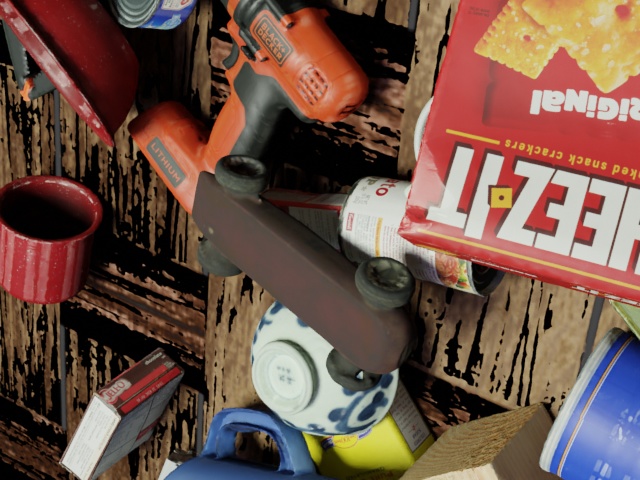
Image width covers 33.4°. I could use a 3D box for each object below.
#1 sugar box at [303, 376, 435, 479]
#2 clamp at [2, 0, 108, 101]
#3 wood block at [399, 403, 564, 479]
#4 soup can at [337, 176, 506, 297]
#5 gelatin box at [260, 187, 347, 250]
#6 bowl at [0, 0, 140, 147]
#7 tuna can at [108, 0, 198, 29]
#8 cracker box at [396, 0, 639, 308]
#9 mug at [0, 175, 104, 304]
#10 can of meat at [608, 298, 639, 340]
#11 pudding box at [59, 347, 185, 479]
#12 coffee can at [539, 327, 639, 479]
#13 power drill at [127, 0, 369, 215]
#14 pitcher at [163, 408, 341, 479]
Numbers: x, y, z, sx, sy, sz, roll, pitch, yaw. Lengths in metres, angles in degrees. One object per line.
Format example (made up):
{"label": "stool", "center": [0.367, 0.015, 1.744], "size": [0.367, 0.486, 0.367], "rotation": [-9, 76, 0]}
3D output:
{"label": "sugar box", "center": [0.054, 0.187, 0.837], "size": [0.094, 0.048, 0.176], "rotation": [-28, 91, 39]}
{"label": "clamp", "center": [-0.199, -0.194, 0.854], "size": [0.165, 0.036, 0.210], "rotation": [31, 128, 13]}
{"label": "wood block", "center": [0.152, 0.234, 0.759], "size": [0.090, 0.090, 0.206], "rotation": [-25, 95, 41]}
{"label": "soup can", "center": [0.072, -0.004, 0.726], "size": [0.102, 0.068, 0.068], "rotation": [11, 116, 32]}
{"label": "gelatin box", "center": [-0.005, 0.001, 0.808], "size": [0.089, 0.030, 0.073], "rotation": [6, 115, 33]}
{"label": "bowl", "center": [-0.183, -0.148, 0.787], "size": [0.162, 0.055, 0.162], "rotation": [49, 171, 10]}
{"label": "tuna can", "center": [-0.116, -0.191, 0.745], "size": [0.086, 0.033, 0.086], "rotation": [6, 98, 50]}
{"label": "cracker box", "center": [0.147, -0.081, 0.559], "size": [0.164, 0.072, 0.214], "rotation": [15, 89, 15]}
{"label": "mug", "center": [-0.246, -0.006, 0.946], "size": [0.117, 0.093, 0.082], "rotation": [59, 144, 41]}
{"label": "can of meat", "center": [0.226, 0.036, 0.622], "size": [0.102, 0.083, 0.058], "rotation": [52, 129, 5]}
{"label": "pudding box", "center": [-0.178, 0.159, 0.962], "size": [0.039, 0.089, 0.114], "rotation": [40, 128, 13]}
{"label": "coffee can", "center": [0.222, 0.131, 0.656], "size": [0.140, 0.102, 0.103], "rotation": [28, 124, 23]}
{"label": "power drill", "center": [-0.069, -0.121, 0.780], "size": [0.184, 0.057, 0.188], "rotation": [54, 131, 13]}
{"label": "pitcher", "center": [-0.034, 0.225, 0.821], "size": [0.149, 0.144, 0.243], "rotation": [52, 151, -13]}
